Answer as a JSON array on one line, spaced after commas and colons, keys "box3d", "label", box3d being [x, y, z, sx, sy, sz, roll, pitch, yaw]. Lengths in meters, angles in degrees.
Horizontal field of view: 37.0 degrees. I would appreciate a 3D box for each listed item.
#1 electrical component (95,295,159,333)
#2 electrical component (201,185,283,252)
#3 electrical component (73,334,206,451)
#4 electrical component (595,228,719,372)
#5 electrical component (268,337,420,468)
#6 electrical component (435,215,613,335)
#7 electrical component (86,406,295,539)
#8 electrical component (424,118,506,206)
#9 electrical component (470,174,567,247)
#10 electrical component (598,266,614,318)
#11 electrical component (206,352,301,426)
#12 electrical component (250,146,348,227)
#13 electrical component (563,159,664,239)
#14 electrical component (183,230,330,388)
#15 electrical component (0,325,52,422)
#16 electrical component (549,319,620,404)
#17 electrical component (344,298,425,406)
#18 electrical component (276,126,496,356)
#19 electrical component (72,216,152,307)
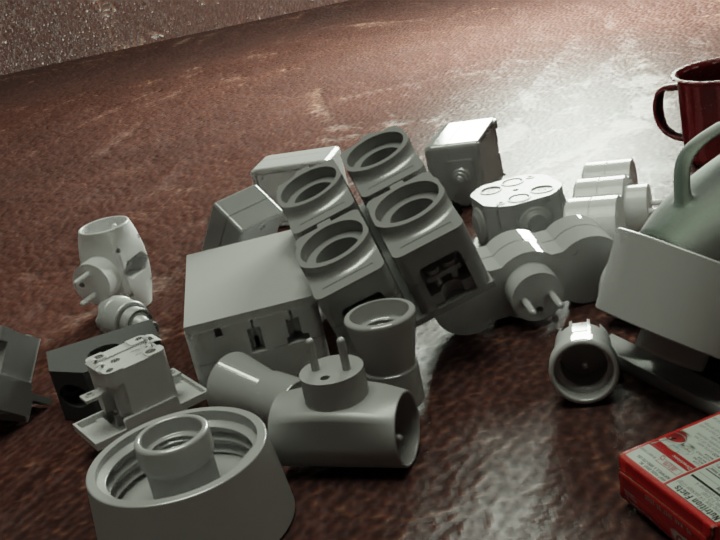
[{"box3d": [-0.182, 0.041, 0.856, 0.061, 0.035, 0.035, 13, 32, 43], "label": "electrical component"}, {"box3d": [-0.089, -0.012, 0.898, 0.047, 0.083, 0.076, -30, 65, -38], "label": "electrical component"}, {"box3d": [-0.144, 0.079, 0.692, 0.081, 0.063, 0.042, -24, 25, -29], "label": "electrical component"}, {"box3d": [0.188, 0.023, 0.614, 0.108, 0.060, 0.108, 21, 5, -2], "label": "electrical component"}, {"box3d": [-0.012, 0.073, 0.607, 0.077, 0.079, 0.044, -3, 22, 22], "label": "electrical component"}, {"box3d": [0.116, 0.010, 0.736, 0.138, 0.052, 0.073, -15, 28, -5], "label": "electrical component"}, {"box3d": [-0.094, 0.113, 0.578, 0.108, 0.060, 0.108, -11, 20, 4], "label": "electrical component"}, {"box3d": [0.096, -0.099, 1.020, 0.061, 0.061, 0.096, -4, 22, 21], "label": "electrical component"}, {"box3d": [0.129, -0.041, 0.864, 0.080, 0.051, 0.080, -11, 21, 4], "label": "electrical component"}, {"box3d": [0.192, 0.015, 0.697, 0.078, 0.040, 0.040, 8, 29, 43], "label": "electrical component"}, {"box3d": [-0.059, 0.079, 0.677, 0.065, 0.044, 0.044, 12, 31, 39], "label": "electrical component"}, {"box3d": [-0.063, -0.083, 1.069, 0.096, 0.061, 0.061, -6, 22, 16], "label": "electrical component"}, {"box3d": [0.206, -0.047, 0.833, 0.074, 0.052, 0.138, -3, 22, 23], "label": "electrical component"}, {"box3d": [-0.076, 0.031, 0.781, 0.089, 0.061, 0.150, -14, 21, -3], "label": "electrical component"}, {"box3d": [-0.259, 0.071, 0.760, 0.042, 0.063, 0.081, 1, -18, 28], "label": "electrical component"}, {"box3d": [0.133, 0.052, 0.638, 0.040, 0.040, 0.046, -8, 15, 13], "label": "electrical component"}, {"box3d": [0.018, 0.055, 0.657, 0.044, 0.065, 0.044, -10, 20, 4], "label": "electrical component"}, {"box3d": [0.009, -0.030, 0.751, 0.105, 0.060, 0.186, -28, 29, 2], "label": "electrical component"}, {"box3d": [-0.216, 0.004, 0.910, 0.043, 0.077, 0.079, -3, 23, 23], "label": "electrical component"}]
